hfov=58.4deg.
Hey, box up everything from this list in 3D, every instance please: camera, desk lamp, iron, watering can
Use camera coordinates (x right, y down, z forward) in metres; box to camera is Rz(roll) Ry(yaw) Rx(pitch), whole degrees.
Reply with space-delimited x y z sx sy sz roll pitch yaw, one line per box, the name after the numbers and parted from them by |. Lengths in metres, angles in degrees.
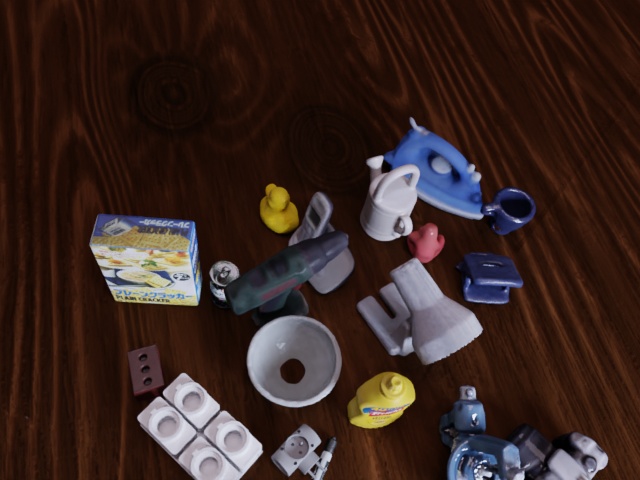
0.398 0.373 0.982 0.143 0.101 0.136 -36 70 -25 | camera
0.171 0.136 1.025 0.118 0.213 0.203 -29 67 -22 | desk lamp
0.272 -0.160 1.258 0.258 0.141 0.119 37 62 14 | iron
0.141 -0.094 1.169 0.172 0.194 0.101 42 63 17 | watering can

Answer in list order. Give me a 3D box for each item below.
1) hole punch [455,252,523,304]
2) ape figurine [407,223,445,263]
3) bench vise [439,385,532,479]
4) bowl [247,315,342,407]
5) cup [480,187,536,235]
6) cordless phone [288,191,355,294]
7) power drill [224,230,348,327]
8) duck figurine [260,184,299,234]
0.342 0.067 1.162 0.108 0.091 0.101 4 59 -6 | hole punch
0.221 -0.002 1.185 0.077 0.092 0.076 23 59 6 | ape figurine
0.250 0.335 0.914 0.122 0.220 0.207 -15 62 -16 | bench vise
-0.048 0.224 1.023 0.167 0.075 0.167 4 59 -6 | bowl
0.392 -0.052 1.238 0.118 0.095 0.091 -5 60 -11 | cup
0.010 0.004 1.098 0.094 0.185 0.147 -30 67 -22 | cordless phone
-0.061 0.080 1.029 0.230 0.208 0.075 -25 66 -21 | power drill
-0.083 -0.070 1.187 0.078 0.086 0.104 -26 66 -21 | duck figurine
